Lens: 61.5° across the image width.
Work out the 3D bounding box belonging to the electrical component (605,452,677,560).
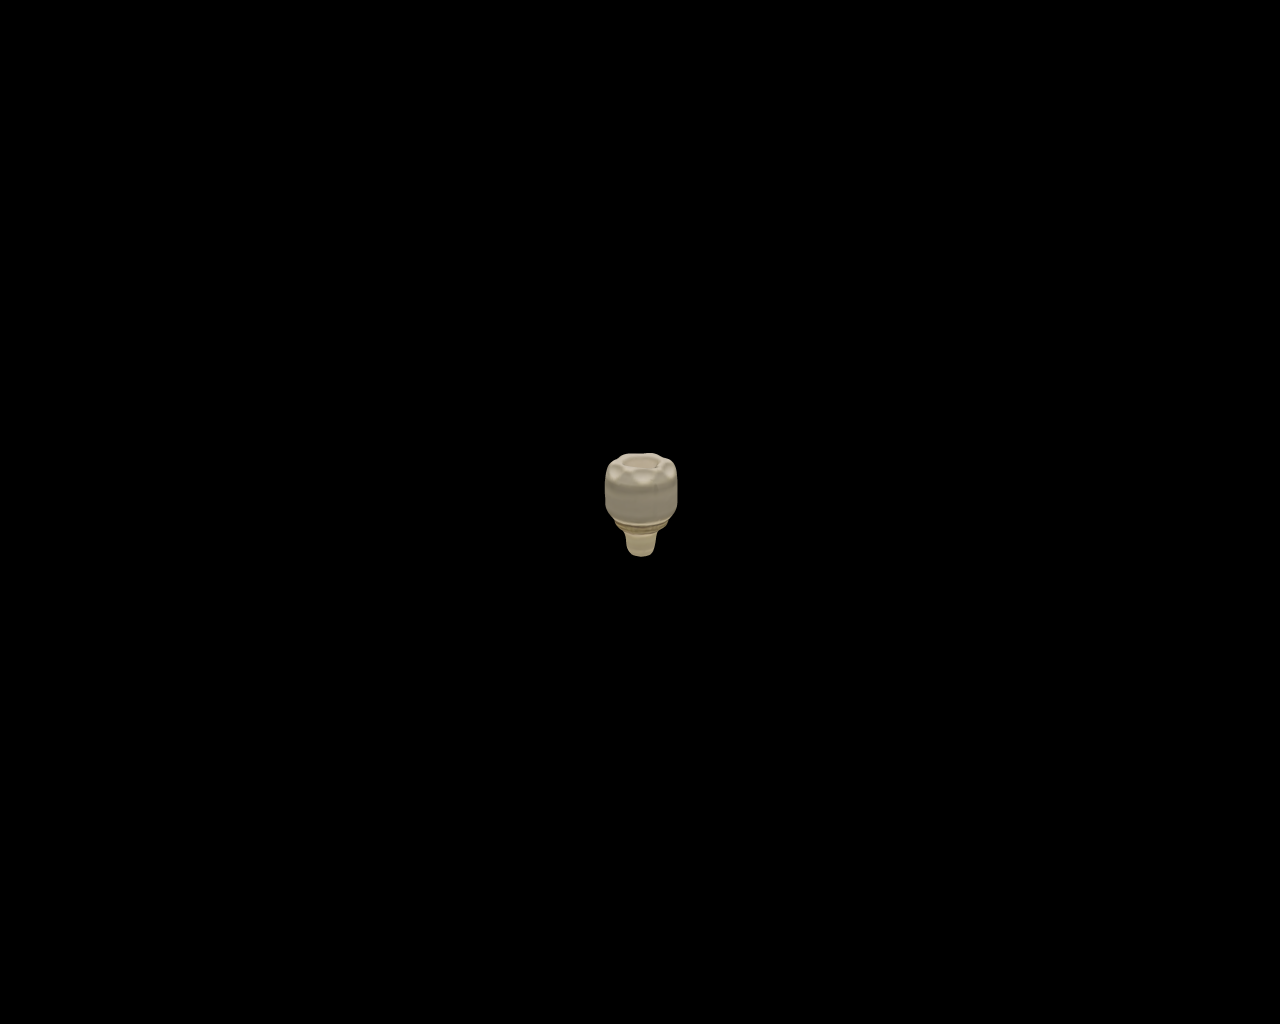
[{"bbox_3d":[0.001,-0.003,0.650,0.043,0.062,0.043,0,20,0],"label":"electrical component"}]
